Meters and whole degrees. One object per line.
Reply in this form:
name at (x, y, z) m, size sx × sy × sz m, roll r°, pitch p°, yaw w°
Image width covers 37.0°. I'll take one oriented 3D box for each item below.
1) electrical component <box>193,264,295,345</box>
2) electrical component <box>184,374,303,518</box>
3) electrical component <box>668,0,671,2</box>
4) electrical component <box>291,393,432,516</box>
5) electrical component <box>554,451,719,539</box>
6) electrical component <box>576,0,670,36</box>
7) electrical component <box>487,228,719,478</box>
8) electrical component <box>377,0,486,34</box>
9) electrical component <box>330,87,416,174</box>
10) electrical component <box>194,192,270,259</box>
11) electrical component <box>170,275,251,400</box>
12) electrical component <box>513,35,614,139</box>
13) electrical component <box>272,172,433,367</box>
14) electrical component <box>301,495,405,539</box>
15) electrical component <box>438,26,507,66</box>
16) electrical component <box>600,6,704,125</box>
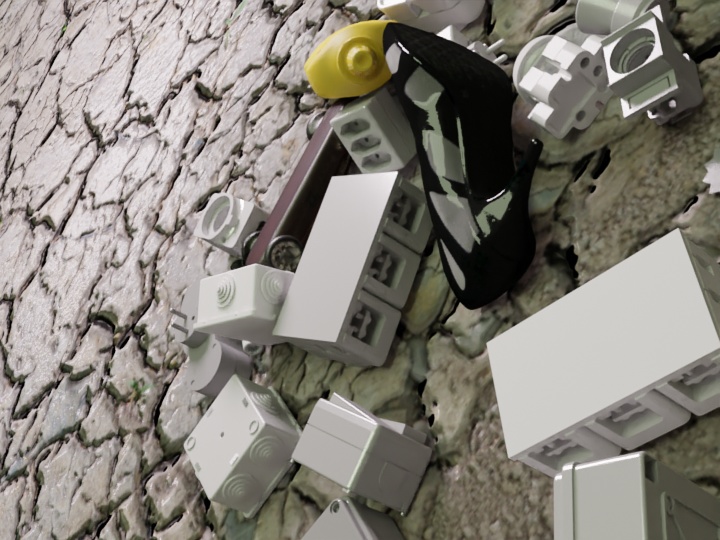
electrical component at (-0.087, 0.031, 0.956) m, size 0.100 × 0.100 × 0.048 m, roll -14°, pitch 68°, yaw 45°
electrical component at (-0.102, 0.150, 0.931) m, size 0.099 × 0.048 × 0.099 m, roll -54°, pitch 36°, yaw 8°
electrical component at (0.201, -0.265, 0.839) m, size 0.052 × 0.074 × 0.138 m, roll -47°, pitch 37°, yaw 17°
electrical component at (-0.001, 0.134, 0.809) m, size 0.096 × 0.062 × 0.061 m, roll 14°, pitch 77°, yaw 53°
electrical component at (0.153, 0.164, 0.561) m, size 0.056 × 0.109 × 0.108 m, roll -22°, pitch 50°, yaw 38°
electrical component at (0.197, -0.192, 0.807) m, size 0.055 × 0.045 × 0.045 m, roll 31°, pitch 91°, yaw 37°
electrical component at (0.162, 0.058, 0.666) m, size 0.150 × 0.062 × 0.089 m, roll -35°, pitch 42°, yaw 30°
electrical component at (0.071, -0.256, 1.001) m, size 0.095 × 0.059 × 0.053 m, roll -1°, pitch 65°, yaw 50°
electrical component at (0.023, -0.132, 0.974) m, size 0.047 × 0.065 × 0.076 m, roll -17°, pitch 24°, yaw 43°
electrical component at (-0.125, -0.043, 1.089) m, size 0.089 × 0.056 × 0.050 m, roll 17°, pitch 79°, yaw 54°
electrical component at (-0.153, 0.059, 1.036) m, size 0.052 × 0.074 × 0.138 m, roll -41°, pitch 39°, yaw 24°
electrical component at (0.154, -0.146, 0.825) m, size 0.078 × 0.058 × 0.057 m, roll -54°, pitch 39°, yaw 8°
electrical component at (0.000, 0.000, 0.903) m, size 0.089 × 0.062 × 0.150 m, roll 2°, pitch 67°, yaw 51°
electrical component at (-0.009, 0.235, 0.751) m, size 0.108 × 0.056 × 0.108 m, roll -52°, pitch 36°, yaw 11°
electrical component at (0.095, -0.170, 0.922) m, size 0.076 × 0.047 × 0.083 m, roll -30°, pitch 45°, yaw 35°
electrical component at (0.205, -0.138, 0.752) m, size 0.042 × 0.064 × 0.081 m, roll -28°, pitch 46°, yaw 35°
